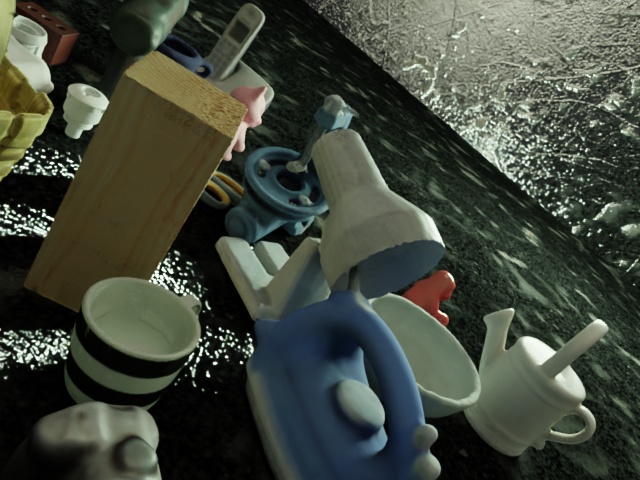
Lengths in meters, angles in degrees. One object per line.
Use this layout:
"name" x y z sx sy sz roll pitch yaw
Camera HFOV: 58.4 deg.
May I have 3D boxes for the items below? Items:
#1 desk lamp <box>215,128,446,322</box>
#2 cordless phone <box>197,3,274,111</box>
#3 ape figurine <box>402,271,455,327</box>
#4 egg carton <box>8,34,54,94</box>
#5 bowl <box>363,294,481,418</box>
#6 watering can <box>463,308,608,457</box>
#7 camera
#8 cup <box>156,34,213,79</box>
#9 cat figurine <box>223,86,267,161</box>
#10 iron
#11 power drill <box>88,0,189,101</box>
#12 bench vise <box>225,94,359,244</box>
"desk lamp" 0.006 0.002 0.612 0.118 0.213 0.202 9 36 -46
"cordless phone" -0.136 -0.315 1.031 0.147 0.185 0.094 39 24 6
"ape figurine" 0.159 0.084 0.823 0.076 0.092 0.077 26 26 -23
"egg carton" -0.373 -0.186 0.618 0.107 0.069 0.150 39 24 4
"bowl" 0.095 0.142 0.652 0.168 0.074 0.167 30 25 -15
"watering can" 0.267 0.161 0.702 0.173 0.194 0.101 39 24 6
"camera" -0.142 0.150 0.284 0.137 0.100 0.143 16 31 -38
"cup" -0.239 -0.268 0.916 0.118 0.095 0.091 18 30 -36
"cat figurine" -0.129 -0.201 0.916 0.067 0.117 0.128 34 24 -5
"iron" 0.035 0.146 0.480 0.119 0.141 0.257 17 31 -38
"power drill" -0.242 -0.261 0.759 0.076 0.208 0.229 27 25 -20
"bench vise" -0.023 -0.103 0.755 0.121 0.219 0.207 34 24 -5
